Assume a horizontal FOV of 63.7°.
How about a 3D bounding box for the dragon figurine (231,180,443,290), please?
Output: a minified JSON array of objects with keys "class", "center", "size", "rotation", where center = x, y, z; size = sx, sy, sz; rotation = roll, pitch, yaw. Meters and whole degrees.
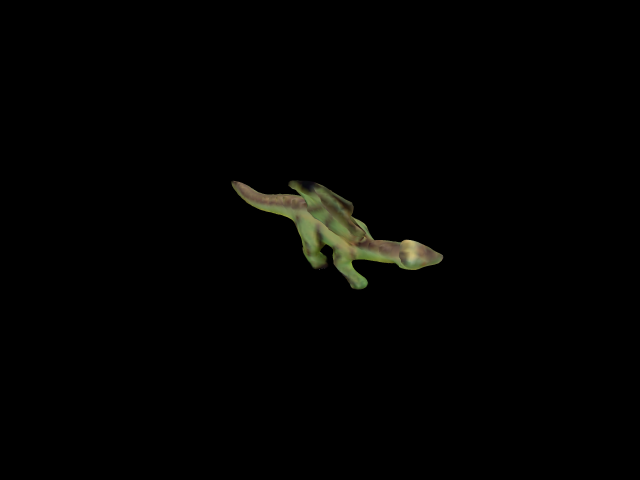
[{"class":"dragon figurine","center":[0.003,-0.043,0.850],"size":[0.412,0.124,0.238],"rotation":[27,-19,10]}]
